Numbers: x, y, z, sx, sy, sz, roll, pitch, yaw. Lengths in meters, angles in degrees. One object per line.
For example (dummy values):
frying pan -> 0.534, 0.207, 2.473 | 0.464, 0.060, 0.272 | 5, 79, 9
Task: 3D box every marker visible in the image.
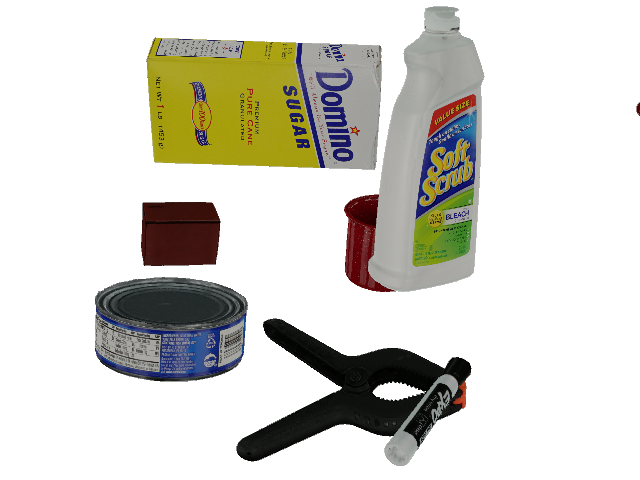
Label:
marker -> 0.080, 0.119, 0.766 | 0.020, 0.020, 0.120 | 0, 25, 32

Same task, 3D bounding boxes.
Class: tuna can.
tuna can -> -0.085, 0.049, 0.605 | 0.086, 0.034, 0.086 | 4, 15, -1

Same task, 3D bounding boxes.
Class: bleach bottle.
bleach bottle -> 0.098, -0.084, 0.973 | 0.102, 0.251, 0.068 | -11, 23, -27

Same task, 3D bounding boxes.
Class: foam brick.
foam brick -> -0.148, -0.008, 1.123 | 0.078, 0.051, 0.053 | -1, 24, -13

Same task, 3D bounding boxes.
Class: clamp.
clamp -> 0.027, 0.146, 0.988 | 0.210, 0.036, 0.164 | 6, 44, 13

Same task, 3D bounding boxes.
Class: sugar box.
sugar box -> -0.042, -0.105, 0.828 | 0.176, 0.093, 0.048 | 3, 35, 3

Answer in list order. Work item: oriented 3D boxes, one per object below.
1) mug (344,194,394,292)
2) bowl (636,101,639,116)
mug -> 0.082, 0.005, 1.184 | 0.117, 0.081, 0.093 | 5, 26, 2
bowl -> 0.370, -0.095, 0.970 | 0.162, 0.055, 0.162 | -4, 23, 1
